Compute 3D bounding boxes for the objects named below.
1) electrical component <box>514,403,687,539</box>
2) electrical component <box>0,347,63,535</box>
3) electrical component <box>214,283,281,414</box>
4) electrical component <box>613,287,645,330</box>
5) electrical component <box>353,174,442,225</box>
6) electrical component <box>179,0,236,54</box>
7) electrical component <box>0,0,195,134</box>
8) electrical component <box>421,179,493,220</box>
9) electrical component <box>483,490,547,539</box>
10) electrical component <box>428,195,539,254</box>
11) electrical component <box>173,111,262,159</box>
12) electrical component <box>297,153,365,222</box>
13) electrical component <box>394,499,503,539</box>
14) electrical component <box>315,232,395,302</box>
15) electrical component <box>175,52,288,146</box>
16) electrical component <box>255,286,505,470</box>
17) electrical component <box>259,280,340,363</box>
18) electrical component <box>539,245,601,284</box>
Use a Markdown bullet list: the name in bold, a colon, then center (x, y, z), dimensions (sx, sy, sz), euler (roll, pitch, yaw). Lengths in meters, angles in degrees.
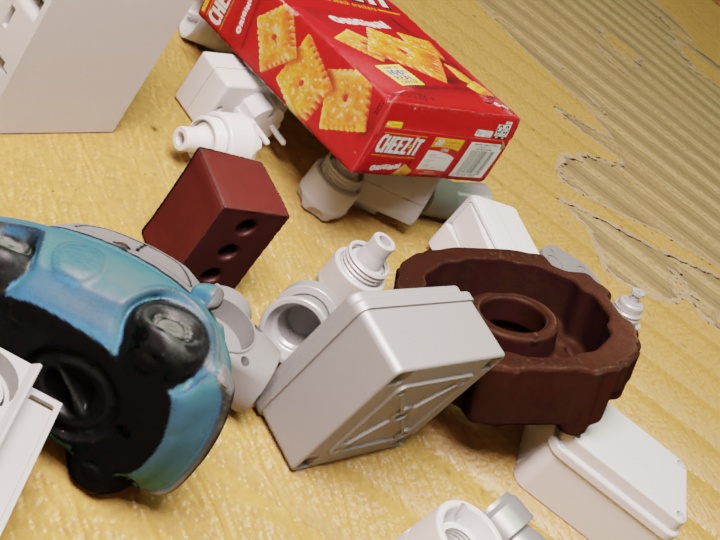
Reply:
- **electrical component**: center (0.174, 0.144, 0.769), dimensions (0.113, 0.057, 0.078), euler (38, 31, -5)
- **electrical component**: center (-0.184, 0.086, 0.443), dimensions (0.079, 0.063, 0.121), euler (32, 32, -15)
- **electrical component**: center (-0.086, 0.035, 0.634), dimensions (0.077, 0.044, 0.079), euler (34, 31, -11)
- **electrical component**: center (0.222, 0.049, 0.929), dimensions (0.040, 0.078, 0.040), euler (18, 29, -11)
- **electrical component**: center (0.027, -0.088, 0.895), dimensions (0.062, 0.061, 0.096), euler (23, 31, -13)
- **electrical component**: center (-0.107, -0.203, 0.913), dimensions (0.081, 0.043, 0.043), euler (17, 38, -34)
- **electrical component**: center (-0.168, -0.173, 0.668), dimensions (0.105, 0.186, 0.060), euler (-11, 58, -53)
- **electrical component**: center (0.078, -0.061, 0.941), dimensions (0.065, 0.044, 0.044), euler (11, 42, -33)
- **electrical component**: center (0.094, 0.170, 0.660), dimensions (0.055, 0.045, 0.045), euler (49, 32, 14)
- **electrical component**: center (0.105, -0.006, 0.878), dimensions (0.061, 0.061, 0.096), euler (14, 40, -37)
- **electrical component**: center (-0.106, -0.093, 0.776), dimensions (0.062, 0.043, 0.043), euler (-3, 52, -48)
- **electrical component**: center (-0.017, -0.071, 0.827), dimensions (0.043, 0.062, 0.043), euler (28, 33, -20)
- **electrical component**: center (0.050, 0.165, 0.616), dimensions (0.055, 0.047, 0.055), euler (28, 33, -21)
- **electrical component**: center (0.000, 0.000, 0.755), dimensions (0.043, 0.062, 0.043), euler (28, 33, -20)
- **electrical component**: center (-0.085, -0.124, 0.834), dimensions (0.083, 0.047, 0.075), euler (-8, 56, -52)
- **electrical component**: center (0.012, 0.063, 0.644), dimensions (0.109, 0.108, 0.056), euler (-2, 54, -49)
- **electrical component**: center (-0.036, 0.032, 0.682), dimensions (0.045, 0.045, 0.055), euler (40, 15, -1)
- **electrical component**: center (0.168, 0.022, 0.923), dimensions (0.080, 0.051, 0.080), euler (28, 33, -20)
